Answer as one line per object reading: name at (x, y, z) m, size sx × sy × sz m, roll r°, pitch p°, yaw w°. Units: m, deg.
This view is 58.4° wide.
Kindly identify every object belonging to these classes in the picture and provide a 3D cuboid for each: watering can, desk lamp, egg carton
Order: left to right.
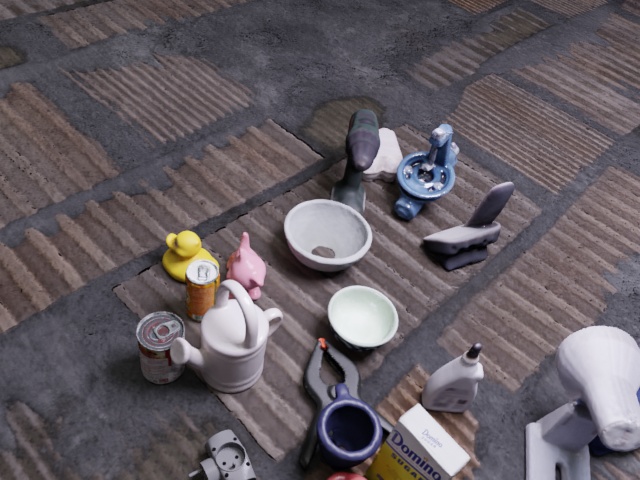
watering can at (-0.132, 0.141, 0.846) m, size 0.100 × 0.194 × 0.173 m, roll 31°, pitch 48°, yaw 16°
egg carton at (0.129, -0.199, 1.313) m, size 0.107 × 0.069 × 0.150 m, roll 1°, pitch 47°, yaw -12°
desk lamp at (0.395, 0.261, 0.841) m, size 0.118 × 0.213 × 0.203 m, roll 16°, pitch 46°, yaw 3°

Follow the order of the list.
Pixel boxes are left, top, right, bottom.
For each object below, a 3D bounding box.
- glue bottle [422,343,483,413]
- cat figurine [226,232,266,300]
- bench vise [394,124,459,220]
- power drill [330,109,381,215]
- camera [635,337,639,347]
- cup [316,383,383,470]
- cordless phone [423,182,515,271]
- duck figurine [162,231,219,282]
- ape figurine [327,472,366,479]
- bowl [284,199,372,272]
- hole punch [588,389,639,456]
glue bottle at (0.214, 0.208, 0.877) m, size 0.078 × 0.173 × 0.037 m, roll 8°, pitch 46°, yaw -5°
cat figurine at (-0.128, 0.045, 0.991) m, size 0.067 × 0.118 × 0.127 m, roll 1°, pitch 47°, yaw -11°
bench vise at (0.234, -0.172, 1.207) m, size 0.121 × 0.220 × 0.207 m, roll 19°, pitch 46°, yaw 6°
power drill at (0.075, -0.151, 1.159) m, size 0.075 × 0.208 × 0.229 m, roll 10°, pitch 46°, yaw -3°
camera at (0.610, 0.231, 0.996) m, size 0.143 × 0.101 × 0.136 m, roll 0°, pitch 47°, yaw -13°
cup at (0.032, 0.277, 0.825) m, size 0.092 × 0.095 × 0.117 m, roll -1°, pitch 48°, yaw -14°
cordless phone at (0.294, -0.039, 1.120) m, size 0.148 × 0.185 × 0.094 m, roll -19°, pitch 54°, yaw -27°
duck figurine at (-0.228, 0.024, 1.010) m, size 0.104 × 0.086 × 0.077 m, roll 22°, pitch 47°, yaw 9°
ape figurine at (0.045, 0.344, 0.767) m, size 0.076 × 0.092 × 0.077 m, roll -3°, pitch 48°, yaw -15°
bowl at (0.010, 0.004, 1.091) m, size 0.167 × 0.075 × 0.167 m, roll 7°, pitch 46°, yaw -7°
hole punch at (0.476, 0.282, 0.925) m, size 0.109 × 0.091 × 0.101 m, roll -8°, pitch 50°, yaw -20°
